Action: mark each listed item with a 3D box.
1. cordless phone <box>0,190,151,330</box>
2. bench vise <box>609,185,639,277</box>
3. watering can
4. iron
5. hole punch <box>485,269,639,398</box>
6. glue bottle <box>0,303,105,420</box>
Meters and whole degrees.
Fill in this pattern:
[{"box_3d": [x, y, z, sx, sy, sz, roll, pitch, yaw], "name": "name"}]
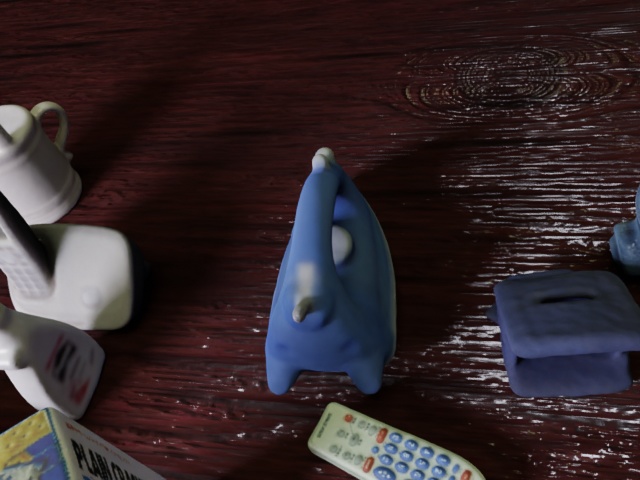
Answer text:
[{"box_3d": [-0.259, 0.008, 0.549, 0.147, 0.185, 0.094, 0, 54, 13], "name": "cordless phone"}, {"box_3d": [0.347, -0.051, 0.433, 0.207, 0.220, 0.121, -16, 52, 1], "name": "bench vise"}, {"box_3d": [-0.370, -0.102, 0.649, 0.100, 0.194, 0.173, 11, 57, 20], "name": "watering can"}, {"box_3d": [0.005, 0.002, 0.521, 0.118, 0.142, 0.258, -4, 54, 10], "name": "iron"}, {"box_3d": [0.196, 0.065, 0.463, 0.108, 0.091, 0.101, -6, 53, 8], "name": "hole punch"}, {"box_3d": [-0.248, 0.092, 0.492, 0.037, 0.173, 0.078, -3, 54, 11], "name": "glue bottle"}]
